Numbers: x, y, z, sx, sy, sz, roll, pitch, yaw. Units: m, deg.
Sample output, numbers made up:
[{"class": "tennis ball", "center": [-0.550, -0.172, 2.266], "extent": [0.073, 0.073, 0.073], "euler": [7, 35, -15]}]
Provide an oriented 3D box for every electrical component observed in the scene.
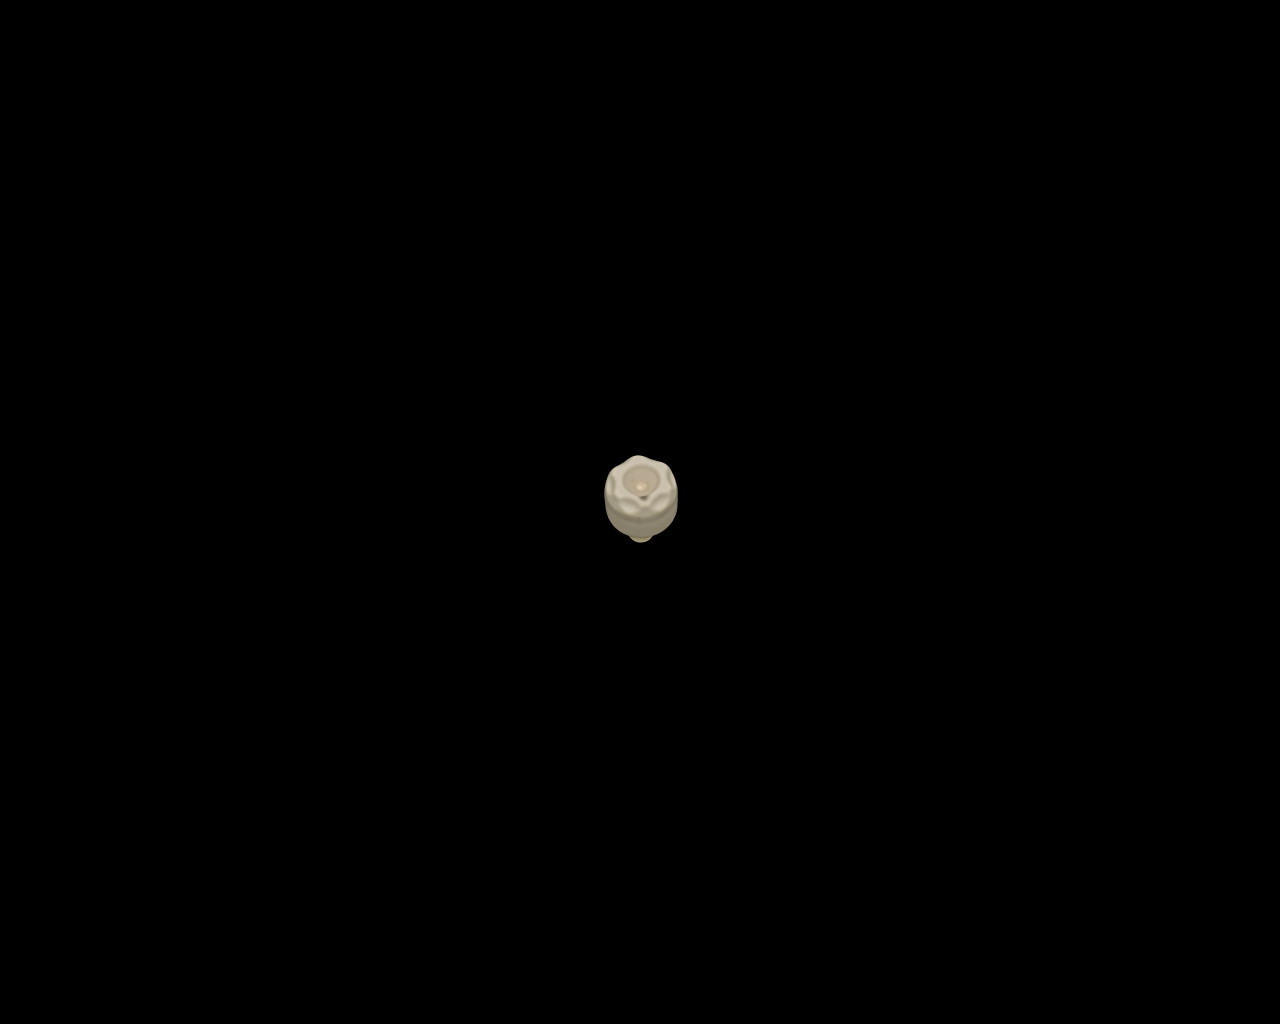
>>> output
[{"class": "electrical component", "center": [0.001, -0.003, 0.650], "extent": [0.043, 0.043, 0.062], "euler": [0, -34, 0]}]
